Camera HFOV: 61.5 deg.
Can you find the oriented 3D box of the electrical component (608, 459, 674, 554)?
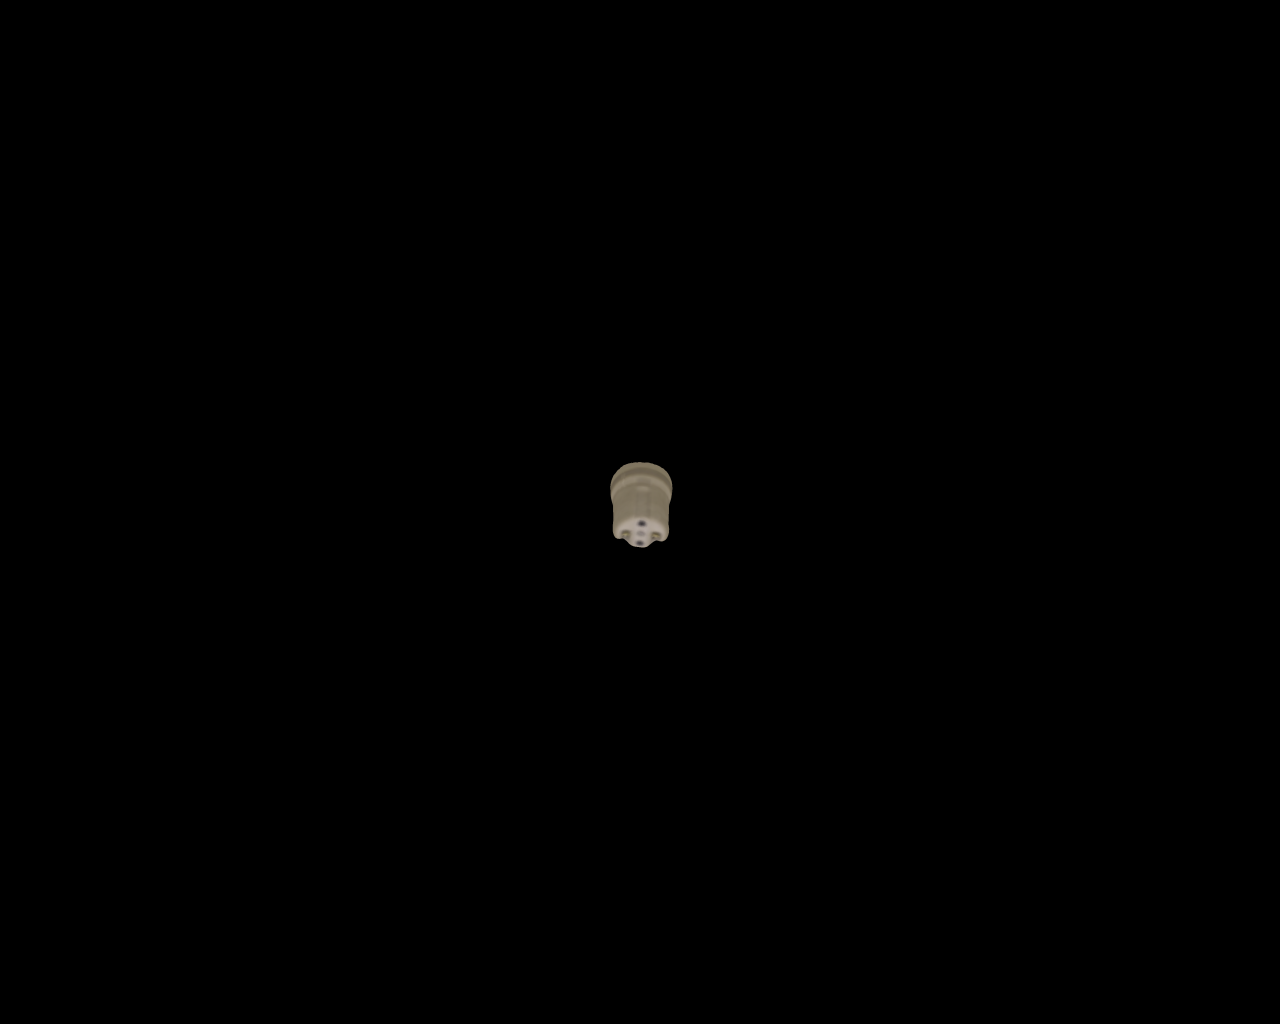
[{"bbox_3d":[0.001,-0.003,0.650,0.040,0.040,0.046,0,44,0],"label":"electrical component"}]
